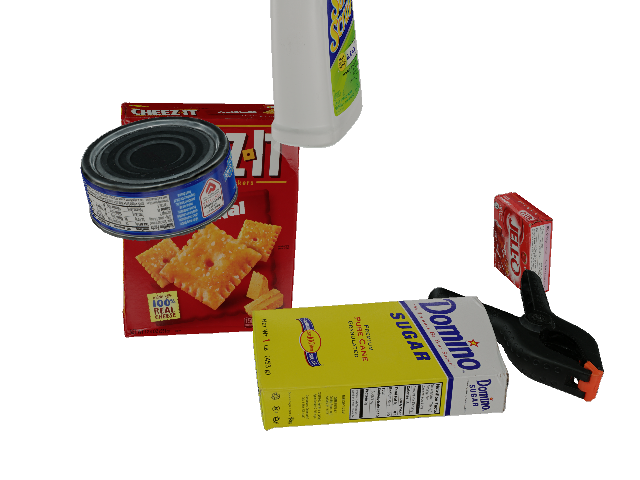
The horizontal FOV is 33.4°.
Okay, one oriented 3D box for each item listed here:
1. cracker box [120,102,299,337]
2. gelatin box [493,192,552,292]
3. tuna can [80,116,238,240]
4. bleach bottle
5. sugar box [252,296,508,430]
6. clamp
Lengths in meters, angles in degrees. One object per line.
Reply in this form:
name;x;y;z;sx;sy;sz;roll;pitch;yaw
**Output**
cracker box;-0.106;-0.019;1.011;0.164;0.214;0.072;-1;19;-12
gelatin box;0.211;0.003;1.124;0.030;0.089;0.073;-14;30;-16
tuna can;-0.091;-0.037;0.604;0.086;0.034;0.086;-4;33;3
bleach bottle;-0.010;-0.213;0.919;0.068;0.251;0.102;8;34;21
sugar box;0.040;0.087;0.781;0.176;0.048;0.093;-6;36;-4
clamp;0.190;0.076;0.933;0.120;0.039;0.172;-21;42;-31
